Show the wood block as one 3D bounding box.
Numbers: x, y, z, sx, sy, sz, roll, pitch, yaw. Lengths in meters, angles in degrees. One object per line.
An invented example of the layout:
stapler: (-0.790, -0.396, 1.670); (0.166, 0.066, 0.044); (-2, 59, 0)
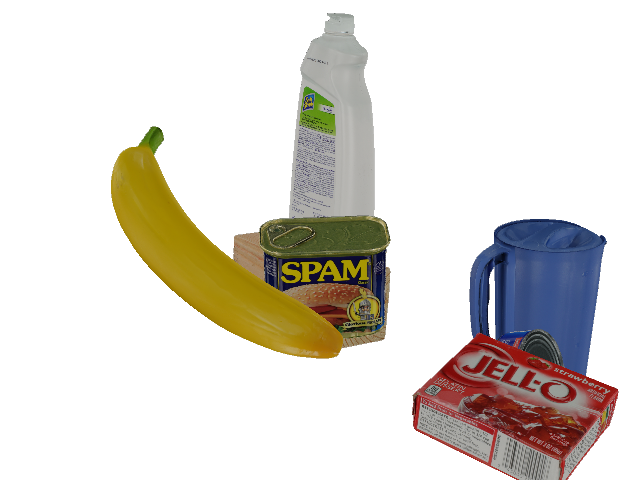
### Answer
wood block: (-0.016, 0.054, 1.290); (0.090, 0.090, 0.206); (-7, 18, -34)

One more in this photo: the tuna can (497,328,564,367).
tuna can: (0.190, 0.125, 0.981); (0.034, 0.086, 0.085); (-9, -6, 40)

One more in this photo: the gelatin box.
gelatin box: (0.106, 0.092, 0.584); (0.089, 0.030, 0.073); (22, 36, 29)

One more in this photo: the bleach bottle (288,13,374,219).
bleach bottle: (0.019, -0.112, 1.136); (0.103, 0.251, 0.067); (20, 24, 40)

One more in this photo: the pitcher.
pitcher: (0.268, 0.103, 1.326); (0.149, 0.243, 0.144); (6, 19, 18)

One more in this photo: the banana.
banana: (-0.070, 0.005, 0.640); (0.069, 0.198, 0.037); (-31, -22, -27)

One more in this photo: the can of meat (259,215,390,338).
can of meat: (0.003, 0.031, 0.853); (0.102, 0.084, 0.057); (-2, 29, -3)
